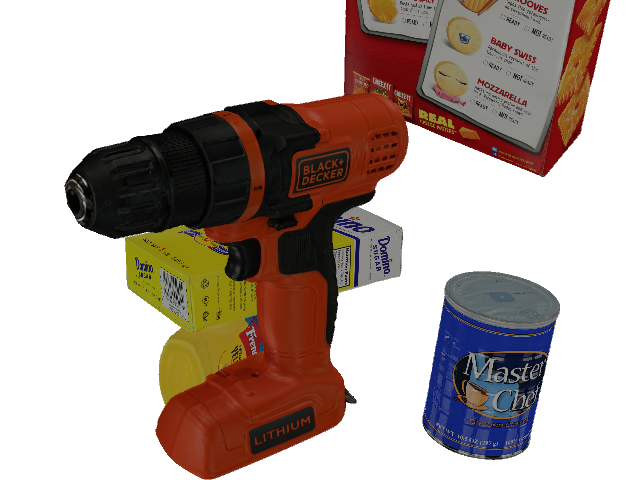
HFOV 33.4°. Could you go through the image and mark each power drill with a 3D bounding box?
[{"bbox_3d":[-0.040,0.024,0.529,0.184,0.188,0.057,-15,35,-36],"label":"power drill"}]

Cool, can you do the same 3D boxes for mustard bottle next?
[{"bbox_3d":[-0.092,0.106,1.110,0.058,0.096,0.191,12,26,25],"label":"mustard bottle"}]

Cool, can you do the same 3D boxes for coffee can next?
[{"bbox_3d":[0.154,0.112,0.974,0.103,0.140,0.103,6,23,-3],"label":"coffee can"}]

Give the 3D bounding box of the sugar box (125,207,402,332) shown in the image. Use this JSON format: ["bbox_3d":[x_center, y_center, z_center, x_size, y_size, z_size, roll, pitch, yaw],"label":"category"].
[{"bbox_3d":[-0.038,0.011,0.752,0.175,0.048,0.093,-16,27,-33],"label":"sugar box"}]

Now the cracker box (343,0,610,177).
[{"bbox_3d":[0.102,-0.166,0.694,0.164,0.214,0.072,25,49,24],"label":"cracker box"}]
